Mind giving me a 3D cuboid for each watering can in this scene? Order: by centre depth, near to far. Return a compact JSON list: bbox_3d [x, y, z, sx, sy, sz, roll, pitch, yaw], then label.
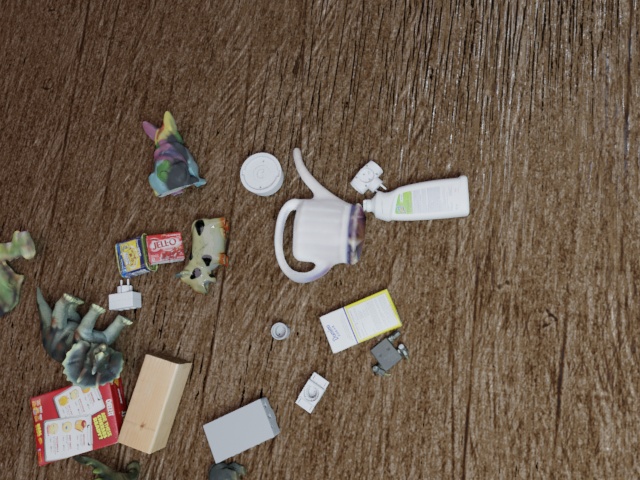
[{"bbox_3d":[0.004,-0.064,1.275,0.224,0.103,0.352,4,76,9],"label":"watering can"}]

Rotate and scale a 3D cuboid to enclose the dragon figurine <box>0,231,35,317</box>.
[{"bbox_3d":[-0.930,0.111,1.400,0.244,0.122,0.409,43,96,7],"label":"dragon figurine"}]
